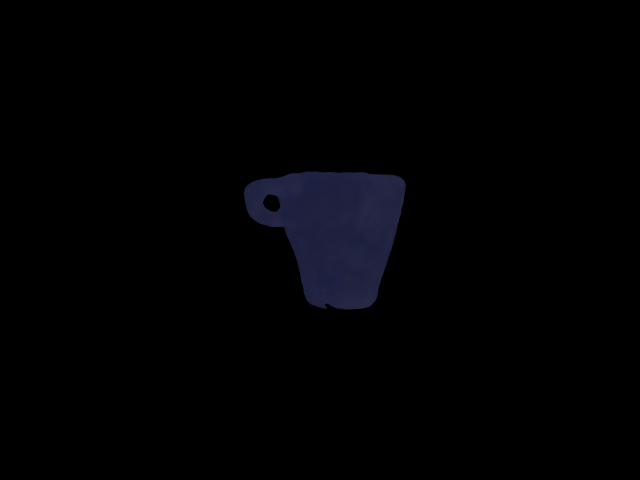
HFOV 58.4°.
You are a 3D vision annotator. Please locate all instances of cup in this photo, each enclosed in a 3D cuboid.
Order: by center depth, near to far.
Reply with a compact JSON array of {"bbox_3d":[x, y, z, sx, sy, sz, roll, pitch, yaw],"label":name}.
[{"bbox_3d":[0.004,0.001,0.400,0.118,0.095,0.091,-2,4,-30],"label":"cup"}]
